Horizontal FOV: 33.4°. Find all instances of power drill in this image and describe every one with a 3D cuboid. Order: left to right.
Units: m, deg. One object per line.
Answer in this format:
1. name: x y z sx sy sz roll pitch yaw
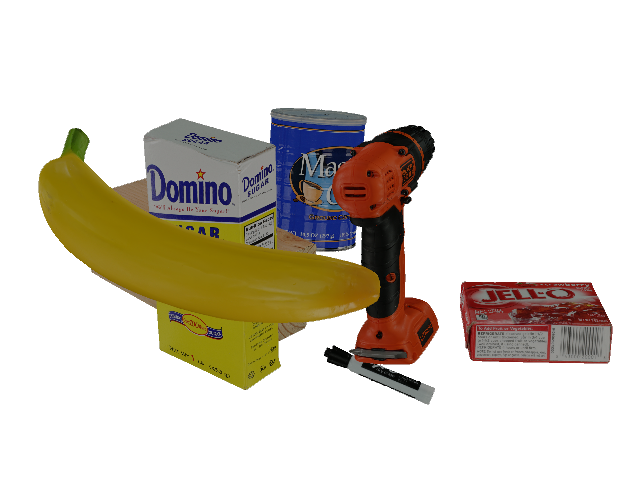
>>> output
1. power drill: 0.064 0.000 0.925 0.057 0.188 0.184 0 17 24

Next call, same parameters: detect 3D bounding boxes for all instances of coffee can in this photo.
1. coffee can: -0.007 -0.067 1.148 0.103 0.140 0.103 4 12 -1

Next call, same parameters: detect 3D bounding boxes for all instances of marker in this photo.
1. marker: 0.060 0.139 1.115 0.121 0.020 0.020 22 4 9

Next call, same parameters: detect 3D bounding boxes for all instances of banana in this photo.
1. banana: -0.069 -0.001 0.513 0.198 0.069 0.037 27 -28 21

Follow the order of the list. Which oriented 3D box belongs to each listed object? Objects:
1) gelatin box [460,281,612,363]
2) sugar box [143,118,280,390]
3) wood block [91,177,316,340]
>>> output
1. gelatin box: 0.137 0.051 0.689 0.089 0.030 0.073 1 18 4
2. sugar box: -0.076 0.010 0.757 0.093 0.176 0.048 18 34 35
3. wood block: -0.114 0.019 1.006 0.206 0.090 0.090 24 30 33
